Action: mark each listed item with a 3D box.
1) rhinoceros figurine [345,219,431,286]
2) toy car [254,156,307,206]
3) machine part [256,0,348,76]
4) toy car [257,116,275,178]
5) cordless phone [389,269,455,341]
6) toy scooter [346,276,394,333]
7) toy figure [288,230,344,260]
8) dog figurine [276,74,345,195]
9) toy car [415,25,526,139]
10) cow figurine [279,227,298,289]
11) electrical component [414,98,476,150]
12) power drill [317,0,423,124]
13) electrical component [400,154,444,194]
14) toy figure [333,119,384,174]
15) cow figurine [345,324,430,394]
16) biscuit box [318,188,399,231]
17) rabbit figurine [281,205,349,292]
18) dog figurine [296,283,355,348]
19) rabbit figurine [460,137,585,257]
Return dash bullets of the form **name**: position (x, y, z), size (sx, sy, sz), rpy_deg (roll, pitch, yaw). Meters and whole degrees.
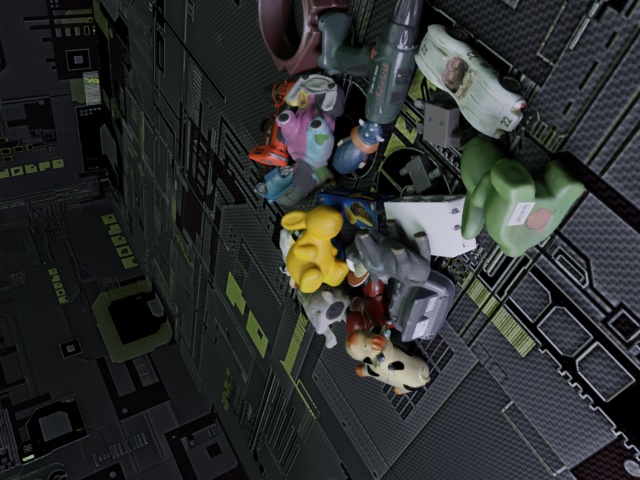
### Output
- **rhinoceros figurine**: position (0.115, 0.027, 0.925), size (0.191, 0.073, 0.112), rpy_deg (18, 131, 53)
- **toy car**: position (-0.070, -0.136, 1.259), size (0.162, 0.109, 0.103), rpy_deg (-25, 108, 45)
- **machine part**: position (-0.044, -0.443, 1.051), size (0.201, 0.087, 0.201), rpy_deg (-39, 71, 57)
- **toy car**: position (-0.126, -0.211, 1.349), size (0.089, 0.053, 0.201), rpy_deg (49, 144, 41)
- **cordless phone**: position (0.161, 0.085, 1.011), size (0.184, 0.089, 0.146), rpy_deg (-122, 31, -44)
- **toy scooter**: position (0.110, 0.160, 1.106), size (0.135, 0.075, 0.183), rpy_deg (-118, 33, -50)
- **toy figure**: position (-0.004, 0.011, 1.219), size (0.180, 0.089, 0.082), rpy_deg (62, 147, 19)
- **dog figurine**: position (-0.009, -0.202, 1.103), size (0.109, 0.191, 0.219), rpy_deg (13, 152, 16)
- **toy car**: position (0.211, -0.228, 0.763), size (0.202, 0.056, 0.073), rpy_deg (57, 147, 27)
- **cow figurine**: position (-0.071, 0.037, 1.368), size (0.098, 0.068, 0.167), rpy_deg (42, 135, 51)
- **electrical component**: position (0.191, -0.177, 0.833), size (0.102, 0.045, 0.078), rpy_deg (31, 133, 51)
- **power drill**: position (0.085, -0.329, 0.912), size (0.208, 0.086, 0.231), rpy_deg (35, 137, 37)
- **electrical component**: position (0.174, -0.115, 0.920), size (0.094, 0.021, 0.063), rpy_deg (-33, 76, 60)
- **toy figure**: position (0.074, -0.182, 1.017), size (0.154, 0.064, 0.058), rpy_deg (-44, 29, 53)
- **cow figurine**: position (0.130, 0.230, 1.033), size (0.127, 0.195, 0.085), rpy_deg (-29, 36, 52)
- **biscuit box**: position (0.074, -0.064, 1.075), size (0.203, 0.063, 0.059), rpy_deg (15, 117, 56)
- **rabbit figurine**: position (-0.002, -0.003, 1.096), size (0.162, 0.122, 0.173), rpy_deg (55, 139, 39)
- **dog figurine**: position (-0.005, 0.127, 1.237), size (0.191, 0.121, 0.172), rpy_deg (45, 150, 41)
- **rabbit figurine**: position (0.256, -0.070, 0.748), size (0.170, 0.121, 0.158), rpy_deg (-111, 17, -46)
